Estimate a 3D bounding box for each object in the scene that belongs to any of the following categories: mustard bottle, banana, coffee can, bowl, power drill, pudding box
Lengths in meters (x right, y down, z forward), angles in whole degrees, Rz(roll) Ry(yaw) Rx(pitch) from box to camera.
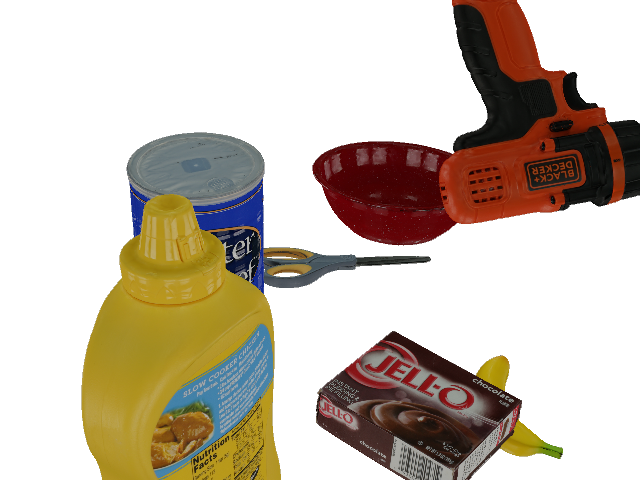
[{"bbox_3d":[-0.057,0.069,0.449,0.058,0.192,0.096,20,36,30],"label":"mustard bottle"},{"bbox_3d":[0.205,0.187,1.199,0.069,0.037,0.198,11,24,-15],"label":"banana"},{"bbox_3d":[-0.094,0.001,0.833,0.103,0.140,0.103,1,33,-1],"label":"coffee can"},{"bbox_3d":[0.072,-0.039,1.002,0.162,0.055,0.162,3,26,-2],"label":"bowl"},{"bbox_3d":[0.155,-0.113,0.680,0.184,0.187,0.057,-11,-1,-4],"label":"power drill"},{"bbox_3d":[0.067,0.118,0.736,0.114,0.039,0.089,29,41,27],"label":"pudding box"}]

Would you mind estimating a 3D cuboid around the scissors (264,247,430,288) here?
[{"bbox_3d":[0.021,0.031,1.175,0.202,0.016,0.096,4,23,4],"label":"scissors"}]
